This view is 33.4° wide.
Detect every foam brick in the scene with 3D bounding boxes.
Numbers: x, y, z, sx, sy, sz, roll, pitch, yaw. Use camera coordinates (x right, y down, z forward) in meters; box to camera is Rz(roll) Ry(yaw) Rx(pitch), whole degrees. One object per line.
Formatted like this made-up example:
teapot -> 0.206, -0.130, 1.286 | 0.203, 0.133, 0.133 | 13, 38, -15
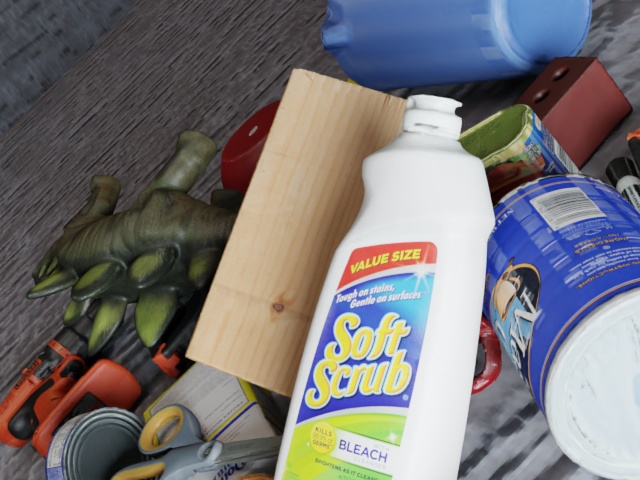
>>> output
foam brick -> 0.171, -0.085, 0.759 | 0.078, 0.051, 0.053 | -48, 24, -10

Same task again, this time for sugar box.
sugar box -> -0.071, 0.148, 0.772 | 0.093, 0.048, 0.176 | -44, 27, 2

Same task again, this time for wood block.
wood block -> -0.005, 0.001, 0.730 | 0.090, 0.091, 0.206 | 41, -111, -74

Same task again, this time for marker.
marker -> 0.196, -0.017, 0.650 | 0.020, 0.020, 0.121 | -35, 25, 20

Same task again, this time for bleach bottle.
bleach bottle -> 0.034, 0.049, 0.568 | 0.103, 0.068, 0.251 | 9, 91, 35

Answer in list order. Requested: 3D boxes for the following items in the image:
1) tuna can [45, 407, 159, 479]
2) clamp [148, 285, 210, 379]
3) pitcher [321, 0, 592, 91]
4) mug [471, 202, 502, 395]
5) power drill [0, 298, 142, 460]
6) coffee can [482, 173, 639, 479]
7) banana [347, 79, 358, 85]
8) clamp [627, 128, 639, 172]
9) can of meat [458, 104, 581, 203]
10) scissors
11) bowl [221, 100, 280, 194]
tuna can -> -0.169, 0.175, 0.831 | 0.034, 0.086, 0.086 | -20, 33, 45
clamp -> -0.113, 0.055, 0.999 | 0.120, 0.039, 0.171 | -38, 26, 25
pitcher -> 0.128, -0.202, 0.947 | 0.243, 0.144, 0.149 | 14, 73, 59
mug -> 0.082, 0.041, 0.669 | 0.082, 0.093, 0.117 | -29, 64, 41
power drill -> -0.236, 0.138, 1.036 | 0.184, 0.057, 0.188 | -53, 23, -12
coffee can -> 0.142, 0.038, 0.541 | 0.103, 0.102, 0.140 | -40, 24, 10
banana -> 0.026, -0.143, 1.087 | 0.070, 0.037, 0.197 | -1, 48, 28
clamp -> 0.241, -0.037, 0.587 | 0.164, 0.036, 0.210 | -51, 23, -15
can of meat -> 0.121, -0.032, 0.712 | 0.102, 0.084, 0.057 | -30, 27, 28
scissors -> -0.073, 0.133, 0.724 | 0.202, 0.016, 0.096 | -29, 31, 30
bowl -> -0.053, -0.097, 1.131 | 0.162, 0.055, 0.162 | -36, 25, 19
